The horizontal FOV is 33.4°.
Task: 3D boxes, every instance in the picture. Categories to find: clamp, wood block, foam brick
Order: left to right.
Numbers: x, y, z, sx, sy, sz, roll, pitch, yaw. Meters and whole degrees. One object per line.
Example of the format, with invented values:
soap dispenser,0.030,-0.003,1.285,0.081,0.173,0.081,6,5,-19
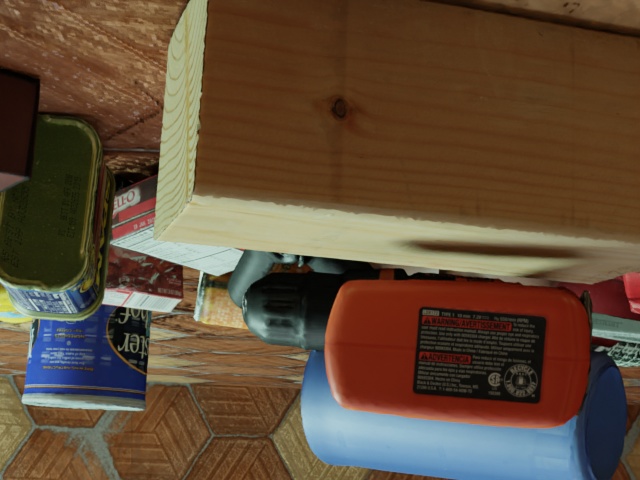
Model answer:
foam brick,-0.177,-0.052,0.526,0.051,0.053,0.078,10,165,-33
clamp,-0.004,0.001,0.609,0.120,0.039,0.171,10,147,10
wood block,0.044,-0.040,0.441,0.205,0.091,0.090,6,168,-16

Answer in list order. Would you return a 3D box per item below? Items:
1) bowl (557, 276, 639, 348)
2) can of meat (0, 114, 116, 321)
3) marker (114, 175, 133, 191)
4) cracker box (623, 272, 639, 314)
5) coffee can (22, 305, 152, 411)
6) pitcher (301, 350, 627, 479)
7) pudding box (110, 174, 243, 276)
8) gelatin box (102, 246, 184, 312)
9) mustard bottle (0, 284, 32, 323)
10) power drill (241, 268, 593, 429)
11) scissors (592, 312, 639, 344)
bowl,0.188,0.048,0.840,0.162,0.055,0.162,12,178,0
can of meat,-0.149,-0.012,0.598,0.057,0.102,0.084,5,166,-6
marker,-0.107,-0.023,0.735,0.020,0.020,0.121,-4,166,30
cracker box,0.266,0.002,0.642,0.164,0.072,0.213,-1,169,18
coffee can,-0.195,0.072,0.910,0.103,0.140,0.103,3,168,0
pitcher,0.111,0.126,0.858,0.243,0.145,0.149,2,176,34
pudding box,-0.069,-0.014,0.689,0.090,0.039,0.113,-18,156,31
gelatin box,-0.141,0.008,0.751,0.089,0.073,0.030,10,150,-27
mustard bottle,-0.296,0.043,0.995,0.096,0.058,0.191,3,168,-1
power drill,0.045,0.041,0.509,0.184,0.057,0.187,2,-178,4
scissors,0.164,0.036,0.731,0.202,0.096,0.016,-13,153,42
